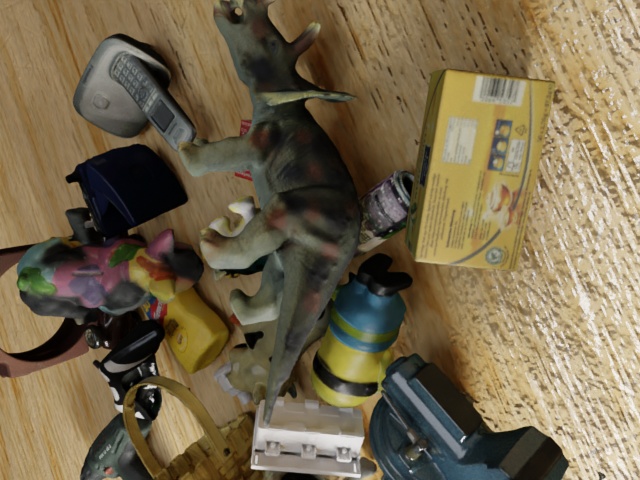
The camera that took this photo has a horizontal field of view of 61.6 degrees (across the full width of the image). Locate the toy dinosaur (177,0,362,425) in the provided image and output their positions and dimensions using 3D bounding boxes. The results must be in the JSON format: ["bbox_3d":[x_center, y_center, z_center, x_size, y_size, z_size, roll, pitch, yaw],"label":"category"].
[{"bbox_3d":[-0.026,-0.044,0.547,0.192,0.131,0.404,-19,80,4],"label":"toy dinosaur"}]

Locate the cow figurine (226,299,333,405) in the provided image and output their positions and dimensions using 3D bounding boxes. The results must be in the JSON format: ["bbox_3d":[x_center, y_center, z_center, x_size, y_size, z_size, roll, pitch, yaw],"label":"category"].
[{"bbox_3d":[-0.049,0.126,0.673,0.195,0.085,0.127,-46,72,27],"label":"cow figurine"}]

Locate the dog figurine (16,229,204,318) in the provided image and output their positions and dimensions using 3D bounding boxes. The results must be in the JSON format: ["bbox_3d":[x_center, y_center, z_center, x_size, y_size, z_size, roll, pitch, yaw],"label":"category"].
[{"bbox_3d":[-0.262,0.041,0.688,0.219,0.191,0.108,-12,77,45],"label":"dog figurine"}]

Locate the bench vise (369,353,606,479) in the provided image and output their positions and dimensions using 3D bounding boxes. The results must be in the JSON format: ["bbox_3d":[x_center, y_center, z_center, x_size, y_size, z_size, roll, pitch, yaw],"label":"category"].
[{"bbox_3d":[0.132,0.234,0.552,0.224,0.129,0.240,39,139,12],"label":"bench vise"}]

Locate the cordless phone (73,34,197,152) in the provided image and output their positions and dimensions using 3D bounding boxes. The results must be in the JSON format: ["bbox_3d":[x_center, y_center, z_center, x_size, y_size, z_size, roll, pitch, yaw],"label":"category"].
[{"bbox_3d":[-0.249,-0.176,0.753,0.146,0.089,0.184,-44,78,32],"label":"cordless phone"}]

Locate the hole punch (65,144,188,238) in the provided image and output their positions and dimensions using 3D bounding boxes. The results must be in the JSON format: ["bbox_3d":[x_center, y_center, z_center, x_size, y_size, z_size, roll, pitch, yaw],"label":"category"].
[{"bbox_3d":[-0.263,-0.074,0.755,0.092,0.142,0.115,-7,109,37],"label":"hole punch"}]

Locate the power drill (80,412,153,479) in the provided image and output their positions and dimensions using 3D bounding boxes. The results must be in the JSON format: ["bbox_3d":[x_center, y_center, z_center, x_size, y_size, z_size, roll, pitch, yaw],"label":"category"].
[{"bbox_3d":[-0.322,0.414,0.923,0.207,0.086,0.232,46,118,28],"label":"power drill"}]

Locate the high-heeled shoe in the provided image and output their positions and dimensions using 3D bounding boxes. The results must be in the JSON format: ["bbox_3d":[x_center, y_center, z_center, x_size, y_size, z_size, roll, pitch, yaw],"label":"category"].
[{"bbox_3d":[-0.259,0.209,0.811,0.145,0.086,0.249,47,136,-13],"label":"high-heeled shoe"}]

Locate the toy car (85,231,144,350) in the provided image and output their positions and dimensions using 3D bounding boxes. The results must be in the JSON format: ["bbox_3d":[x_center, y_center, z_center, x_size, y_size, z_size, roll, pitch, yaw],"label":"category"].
[{"bbox_3d":[-0.319,0.079,0.844,0.053,0.089,0.202,19,108,33],"label":"toy car"}]

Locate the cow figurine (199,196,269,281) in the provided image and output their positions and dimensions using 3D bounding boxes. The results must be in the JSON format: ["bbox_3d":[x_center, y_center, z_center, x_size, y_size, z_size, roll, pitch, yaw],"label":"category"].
[{"bbox_3d":[-0.094,0.012,0.681,0.167,0.068,0.098,-36,74,50],"label":"cow figurine"}]

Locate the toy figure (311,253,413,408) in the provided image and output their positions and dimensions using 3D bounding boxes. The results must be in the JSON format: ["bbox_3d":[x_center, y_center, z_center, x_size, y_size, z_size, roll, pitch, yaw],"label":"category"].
[{"bbox_3d":[0.041,0.104,0.592,0.082,0.089,0.180,-108,24,-55],"label":"toy figure"}]

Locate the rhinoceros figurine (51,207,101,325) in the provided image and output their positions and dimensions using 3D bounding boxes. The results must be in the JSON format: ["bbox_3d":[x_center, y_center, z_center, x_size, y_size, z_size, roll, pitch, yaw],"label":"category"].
[{"bbox_3d":[-0.376,0.043,0.864,0.073,0.112,0.190,16,120,53],"label":"rhinoceros figurine"}]

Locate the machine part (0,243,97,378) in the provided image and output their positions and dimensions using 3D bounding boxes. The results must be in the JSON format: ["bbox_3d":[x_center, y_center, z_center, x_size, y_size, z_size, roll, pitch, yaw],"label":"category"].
[{"bbox_3d":[-0.475,0.108,0.887,0.087,0.201,0.201,3,101,37],"label":"machine part"}]

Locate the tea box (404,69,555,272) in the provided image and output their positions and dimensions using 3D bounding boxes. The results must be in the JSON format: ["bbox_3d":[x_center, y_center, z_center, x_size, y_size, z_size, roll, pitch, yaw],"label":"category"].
[{"bbox_3d":[0.140,-0.063,0.490,0.098,0.068,0.169,8,106,-2],"label":"tea box"}]

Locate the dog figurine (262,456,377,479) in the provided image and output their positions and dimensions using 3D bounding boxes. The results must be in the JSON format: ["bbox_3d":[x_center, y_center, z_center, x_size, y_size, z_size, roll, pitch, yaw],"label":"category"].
[{"bbox_3d":[-0.024,0.354,0.648,0.121,0.172,0.190,24,105,41],"label":"dog figurine"}]
